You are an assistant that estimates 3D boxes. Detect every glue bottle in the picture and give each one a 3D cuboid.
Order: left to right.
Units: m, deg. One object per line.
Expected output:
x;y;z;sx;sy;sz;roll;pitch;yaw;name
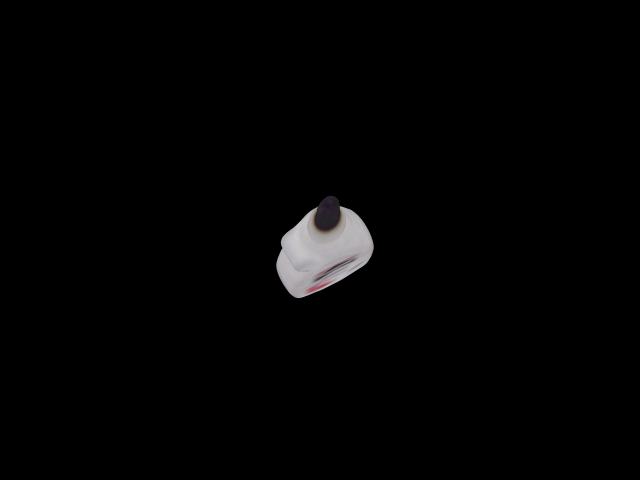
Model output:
0.004;0.001;0.400;0.078;0.173;0.037;-31;78;-7;glue bottle
